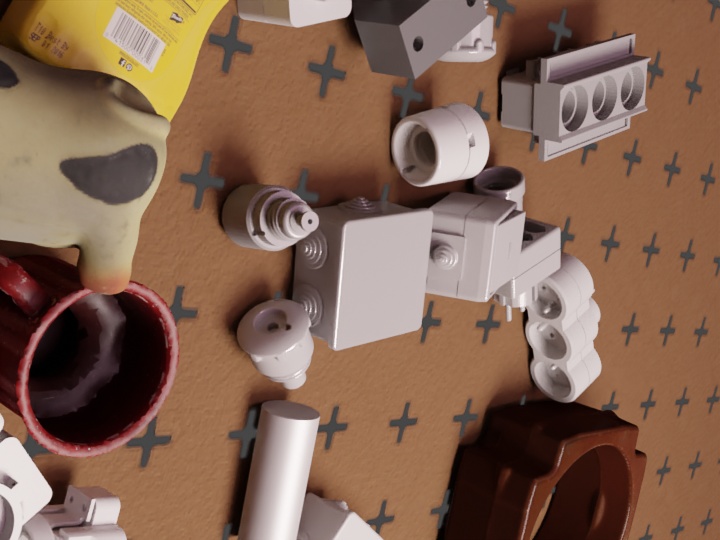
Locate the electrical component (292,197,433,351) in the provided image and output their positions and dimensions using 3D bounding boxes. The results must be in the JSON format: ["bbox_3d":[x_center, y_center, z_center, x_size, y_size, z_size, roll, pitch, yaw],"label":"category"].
[{"bbox_3d":[0.000,0.000,0.737,0.100,0.048,0.099,-11,112,-45],"label":"electrical component"}]

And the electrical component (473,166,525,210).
[{"bbox_3d":[0.110,-0.052,0.844,0.040,0.040,0.046,-36,133,-33],"label":"electrical component"}]

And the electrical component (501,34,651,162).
[{"bbox_3d":[0.171,-0.141,0.858,0.121,0.063,0.078,-23,120,-40],"label":"electrical component"}]

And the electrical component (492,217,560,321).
[{"bbox_3d":[0.126,0.005,0.877,0.066,0.047,0.076,-30,126,-38],"label":"electrical component"}]

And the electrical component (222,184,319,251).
[{"bbox_3d":[-0.052,-0.031,0.652,0.040,0.078,0.040,-5,98,-36],"label":"electrical component"}]

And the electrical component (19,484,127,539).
[{"bbox_3d":[-0.174,0.162,0.604,0.057,0.058,0.078,12,95,-52],"label":"electrical component"}]

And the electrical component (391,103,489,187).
[{"bbox_3d":[0.055,-0.088,0.761,0.047,0.055,0.055,-18,117,-38],"label":"electrical component"}]

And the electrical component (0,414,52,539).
[{"bbox_3d":[-0.250,0.129,0.507,0.186,0.060,0.105,-43,132,-29],"label":"electrical component"}]

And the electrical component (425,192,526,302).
[{"bbox_3d":[0.081,-0.016,0.784,0.096,0.061,0.061,-35,133,-66],"label":"electrical component"}]

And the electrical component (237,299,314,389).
[{"bbox_3d":[-0.051,0.053,0.707,0.048,0.048,0.062,-46,142,-26],"label":"electrical component"}]

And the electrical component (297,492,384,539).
[{"bbox_3d":[-0.027,0.223,0.791,0.099,0.048,0.099,-55,136,-18],"label":"electrical component"}]

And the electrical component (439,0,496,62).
[{"bbox_3d":[0.072,-0.177,0.754,0.048,0.048,0.062,-10,105,-45],"label":"electrical component"}]

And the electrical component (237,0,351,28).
[{"bbox_3d":[-0.037,-0.190,0.621,0.050,0.056,0.089,-23,121,-40],"label":"electrical component"}]

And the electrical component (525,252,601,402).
[{"bbox_3d":[0.188,0.043,0.953,0.074,0.052,0.138,-37,128,-33],"label":"electrical component"}]
